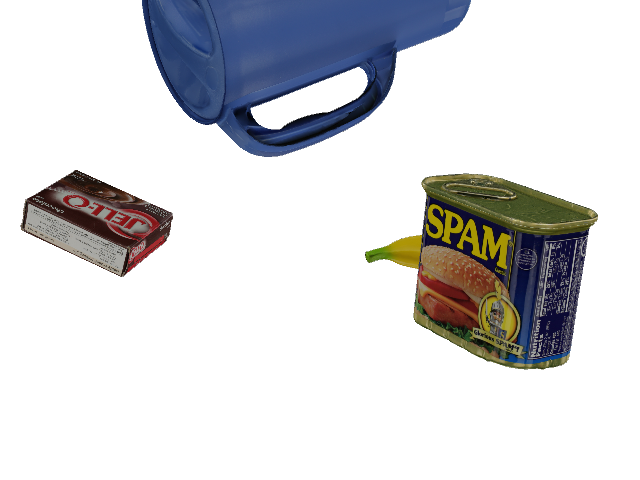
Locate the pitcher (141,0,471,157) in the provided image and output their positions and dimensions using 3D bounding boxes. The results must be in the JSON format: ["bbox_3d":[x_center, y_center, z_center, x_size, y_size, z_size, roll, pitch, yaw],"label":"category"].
[{"bbox_3d":[-0.001,-0.175,0.822,0.242,0.149,0.145,-21,37,-25],"label":"pitcher"}]

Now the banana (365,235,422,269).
[{"bbox_3d":[0.141,0.028,1.028,0.198,0.037,0.069,14,42,36],"label":"banana"}]

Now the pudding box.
[{"bbox_3d":[-0.209,-0.018,1.005,0.113,0.039,0.090,22,27,10],"label":"pudding box"}]

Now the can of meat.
[{"bbox_3d":[0.098,0.016,0.592,0.057,0.084,0.102,-7,20,-33],"label":"can of meat"}]
